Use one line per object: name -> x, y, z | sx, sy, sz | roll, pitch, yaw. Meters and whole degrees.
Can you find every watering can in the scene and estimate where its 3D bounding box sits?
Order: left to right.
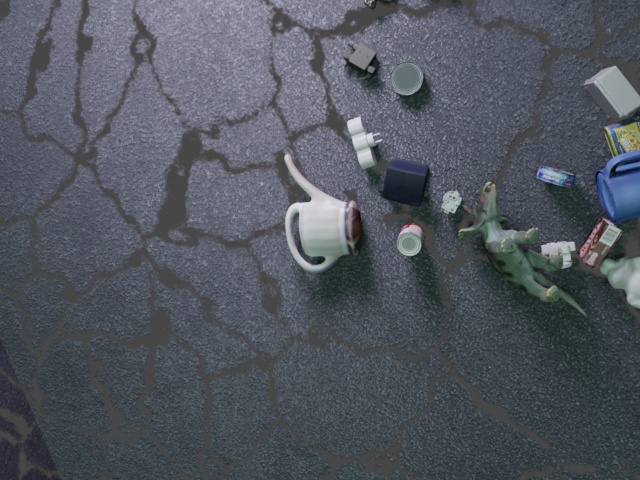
watering can -> 0.004, -0.073, 1.447 | 0.224, 0.105, 0.344 | -2, 102, 16

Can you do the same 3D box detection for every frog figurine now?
frog figurine -> 0.784, 0.100, 1.274 | 0.160, 0.124, 0.135 | 21, 123, 49
